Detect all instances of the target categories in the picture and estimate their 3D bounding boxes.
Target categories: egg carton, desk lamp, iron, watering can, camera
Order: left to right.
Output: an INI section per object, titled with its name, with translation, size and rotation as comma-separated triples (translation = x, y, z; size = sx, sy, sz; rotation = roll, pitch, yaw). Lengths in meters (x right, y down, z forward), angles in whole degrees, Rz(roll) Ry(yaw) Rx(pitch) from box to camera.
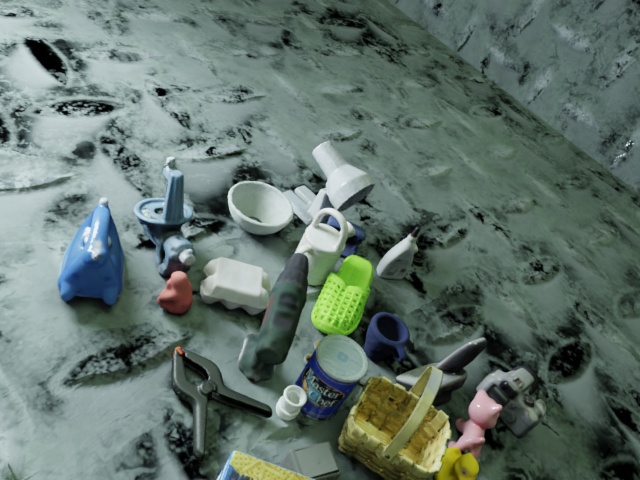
[iron]
translation = -0.435, -0.001, 1.119
size = 0.119, 0.141, 0.258
rotation = 9, 42, -22
[egg carton]
translation = -0.178, 0.098, 1.217
size = 0.150, 0.069, 0.107
rotation = 16, 40, -15
[watering can]
translation = 0.011, 0.003, 1.336
size = 0.101, 0.194, 0.173
rotation = 31, 38, 5
[desk lamp]
translation = 0.021, -0.134, 1.482
size = 0.203, 0.213, 0.118
rotation = 44, 41, 20
[camera]
translation = 0.454, 0.342, 1.290
size = 0.137, 0.100, 0.143
rotation = -17, 56, -42

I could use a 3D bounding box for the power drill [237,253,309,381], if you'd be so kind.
[power drill]
translation = -0.086, 0.160, 1.089
size = 0.076, 0.208, 0.229
rotation = 21, 38, -8

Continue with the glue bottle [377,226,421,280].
[glue bottle]
translation = 0.210, 0.030, 1.441
size = 0.078, 0.173, 0.037
rotation = 7, 42, -23

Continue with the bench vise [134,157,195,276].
[bench vise]
translation = -0.298, -0.049, 1.191
size = 0.207, 0.219, 0.122
rotation = 41, 40, 17

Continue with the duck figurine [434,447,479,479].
[duck figurine]
translation = 0.267, 0.436, 1.085
size = 0.078, 0.086, 0.104
rotation = 18, 39, -12

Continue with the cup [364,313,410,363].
[cup]
translation = 0.141, 0.229, 1.238
size = 0.092, 0.095, 0.117
rotation = -2, 47, -32

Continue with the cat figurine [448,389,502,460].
[cat figurine]
translation = 0.325, 0.374, 1.164
size = 0.067, 0.117, 0.128
rotation = 30, 38, 4

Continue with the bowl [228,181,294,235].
[bowl]
translation = -0.154, -0.066, 1.414
size = 0.168, 0.074, 0.167
rotation = 17, 39, -14

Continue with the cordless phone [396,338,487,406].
[cordless phone]
translation = 0.257, 0.265, 1.193
size = 0.148, 0.185, 0.094
rotation = -11, 52, -38

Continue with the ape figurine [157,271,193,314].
[ape figurine]
translation = -0.283, 0.098, 1.137
size = 0.078, 0.092, 0.076
rotation = -20, 57, -43

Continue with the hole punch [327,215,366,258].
[hole punch]
translation = 0.063, -0.023, 1.481
size = 0.109, 0.091, 0.101
rotation = 24, 38, -5
